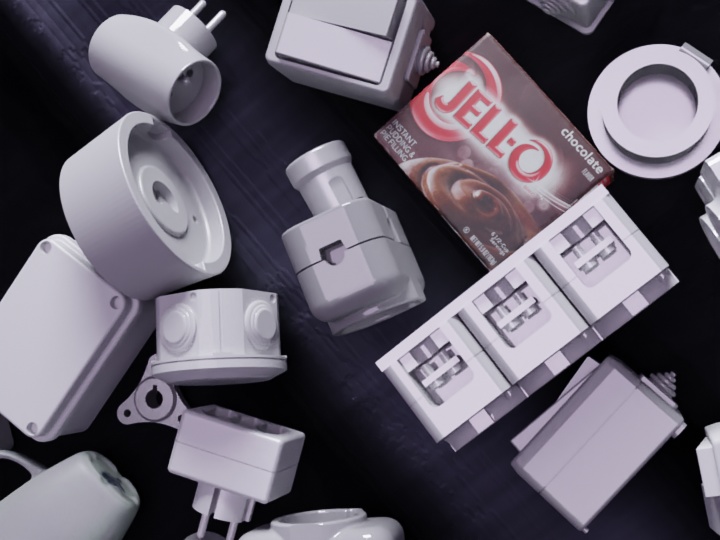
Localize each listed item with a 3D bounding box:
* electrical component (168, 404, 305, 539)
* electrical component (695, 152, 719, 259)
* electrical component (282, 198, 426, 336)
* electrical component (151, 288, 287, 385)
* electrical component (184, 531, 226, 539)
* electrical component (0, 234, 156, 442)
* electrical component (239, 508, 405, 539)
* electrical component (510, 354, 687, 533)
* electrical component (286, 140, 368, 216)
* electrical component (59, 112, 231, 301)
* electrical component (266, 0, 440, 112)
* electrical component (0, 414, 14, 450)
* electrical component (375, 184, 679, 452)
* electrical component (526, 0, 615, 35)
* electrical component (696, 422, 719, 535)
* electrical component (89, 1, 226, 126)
[{"bbox_3d":[-0.079,0.128,0.651,0.066,0.047,0.076,15,91,14],"label":"electrical component"},{"bbox_3d":[0.241,0.019,0.546,0.060,0.105,0.186,-31,80,11],"label":"electrical component"},{"bbox_3d":[0.000,0.000,0.614,0.054,0.095,0.059,-24,81,12],"label":"electrical component"},{"bbox_3d":[-0.084,0.041,0.642,0.080,0.080,0.051,-6,80,14],"label":"electrical component"},{"bbox_3d":[-0.104,0.184,0.645,0.044,0.065,0.044,-1,87,14],"label":"electrical component"},{"bbox_3d":[-0.187,0.043,0.679,0.078,0.057,0.113,36,96,14],"label":"electrical component"},{"bbox_3d":[-0.022,0.174,0.630,0.095,0.054,0.059,-6,85,14],"label":"electrical component"},{"bbox_3d":[0.133,0.086,0.592,0.061,0.062,0.096,43,97,13],"label":"electrical component"},{"bbox_3d":[-0.017,-0.049,0.651,0.040,0.040,0.046,-29,85,11],"label":"electrical component"},{"bbox_3d":[-0.133,-0.033,0.646,0.060,0.108,0.108,-26,81,18],"label":"electrical component"},{"bbox_3d":[0.000,-0.136,0.639,0.096,0.061,0.061,18,91,15],"label":"electrical component"},{"bbox_3d":[-0.298,0.084,0.705,0.109,0.056,0.108,-19,82,12],"label":"electrical component"},{"bbox_3d":[0.094,0.029,0.591,0.150,0.089,0.061,-39,79,9],"label":"electrical component"},{"bbox_3d":[0.119,-0.199,0.619,0.100,0.048,0.099,35,95,14],"label":"electrical component"},{"bbox_3d":[0.208,0.110,0.554,0.061,0.096,0.061,-11,84,14],"label":"electrical component"},{"bbox_3d":[-0.117,-0.139,0.676,0.077,0.043,0.079,32,74,28],"label":"electrical component"}]
